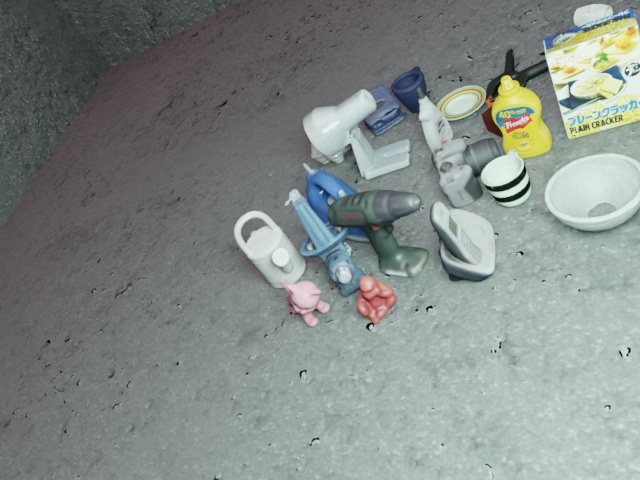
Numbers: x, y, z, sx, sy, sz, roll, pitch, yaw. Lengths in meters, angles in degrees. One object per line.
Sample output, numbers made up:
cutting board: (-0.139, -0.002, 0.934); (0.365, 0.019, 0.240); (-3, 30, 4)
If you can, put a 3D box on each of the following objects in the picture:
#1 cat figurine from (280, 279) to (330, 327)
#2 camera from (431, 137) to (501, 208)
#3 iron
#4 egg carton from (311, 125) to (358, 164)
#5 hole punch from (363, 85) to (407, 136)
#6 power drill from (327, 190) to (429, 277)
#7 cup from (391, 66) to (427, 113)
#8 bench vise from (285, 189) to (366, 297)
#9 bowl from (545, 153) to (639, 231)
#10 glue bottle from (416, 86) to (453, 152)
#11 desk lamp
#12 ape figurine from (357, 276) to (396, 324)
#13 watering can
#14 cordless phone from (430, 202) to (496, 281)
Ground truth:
cat figurine: (-0.038, 0.116, 1.187); (0.067, 0.118, 0.127); (-46, 38, -13)
camera: (0.317, -0.164, 1.225); (0.136, 0.101, 0.143); (-22, 39, 18)
iron: (0.045, -0.093, 1.326); (0.119, 0.142, 0.257); (-41, 38, -7)
egg carton: (0.042, -0.277, 1.584); (0.107, 0.070, 0.150); (2, 51, 39)
hole punch: (0.163, -0.355, 1.557); (0.108, 0.091, 0.101); (-34, 37, 3)
power drill: (0.131, -0.020, 1.125); (0.228, 0.209, 0.076); (5, 53, 41)
cup: (0.252, -0.398, 1.530); (0.091, 0.095, 0.118); (2, 51, 39)
bench vise: (0.020, -0.004, 1.185); (0.121, 0.220, 0.206); (-44, 38, -10)
bowl: (0.491, -0.071, 1.013); (0.167, 0.075, 0.167); (-21, 40, 19)
glue bottle: (0.260, -0.287, 1.340); (0.037, 0.174, 0.078); (3, 52, 39)
desk lamp: (0.091, -0.259, 1.407); (0.202, 0.214, 0.118); (-17, 41, 24)
ape figurine: (0.103, 0.105, 1.110); (0.077, 0.092, 0.076); (-18, 41, 22)
watering can: (-0.115, 0.015, 1.290); (0.172, 0.195, 0.101); (7, 55, 42)
cordless phone: (0.254, -0.023, 1.054); (0.094, 0.186, 0.147); (-15, 42, 26)
